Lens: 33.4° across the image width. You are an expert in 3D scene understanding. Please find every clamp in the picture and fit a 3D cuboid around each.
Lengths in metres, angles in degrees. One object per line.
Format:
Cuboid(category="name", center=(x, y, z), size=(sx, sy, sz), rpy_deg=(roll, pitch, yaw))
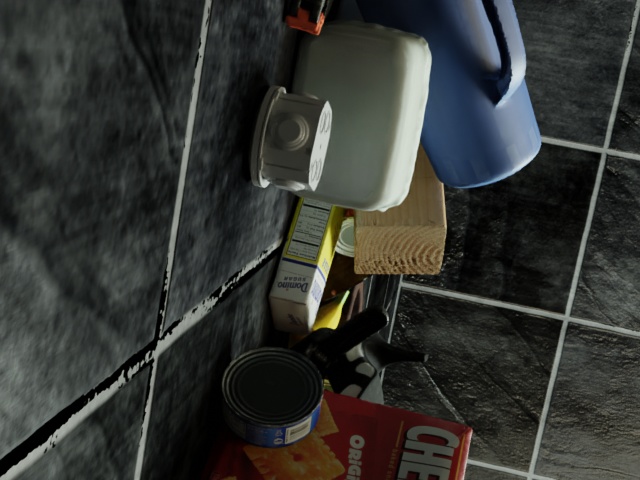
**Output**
Cuboid(category="clamp", center=(0.006, 0.111, 1.070), size=(0.120, 0.039, 0.172), rpy_deg=(-40, -170, -13))
Cuboid(category="clamp", center=(0.015, -0.256, 0.897), size=(0.164, 0.036, 0.210), rpy_deg=(98, 9, -72))

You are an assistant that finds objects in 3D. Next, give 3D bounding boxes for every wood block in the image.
Cuboid(category="wood block", center=(0.081, -0.073, 1.131), size=(0.090, 0.091, 0.206), rpy_deg=(89, 2, -55))

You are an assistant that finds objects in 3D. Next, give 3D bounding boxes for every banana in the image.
Cuboid(category="banana", center=(-0.009, 0.106, 1.256), size=(0.197, 0.037, 0.070), rpy_deg=(-40, 145, -73))

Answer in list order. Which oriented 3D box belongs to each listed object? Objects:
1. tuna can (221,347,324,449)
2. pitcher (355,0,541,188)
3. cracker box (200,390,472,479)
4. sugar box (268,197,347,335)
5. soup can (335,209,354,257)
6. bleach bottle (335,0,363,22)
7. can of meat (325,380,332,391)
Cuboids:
Cuboid(category="tuna can", center=(-0.041, 0.133, 0.898), size=(0.086, 0.086, 0.034), rpy_deg=(-70, 169, -47))
Cuboid(category="pitcher", center=(0.127, -0.173, 0.993), size=(0.243, 0.145, 0.149), rpy_deg=(65, 22, -22))
Cuboid(category="cracker box", center=(0.009, 0.211, 0.898), size=(0.164, 0.214, 0.072), rpy_deg=(-70, 169, -45))
Cuboid(category="sugar box", center=(-0.007, 0.001, 1.094), size=(0.093, 0.048, 0.176), rpy_deg=(85, 17, -65))
Cuboid(category="soup can", center=(0.041, -0.040, 1.210), size=(0.068, 0.068, 0.102), rpy_deg=(92, -1, -49))
Cuboid(category="bleach bottle", center=(0.038, -0.194, 1.071), size=(0.102, 0.068, 0.250), rpy_deg=(79, 22, -67))
Cuboid(category="can of meat", center=(0.016, 0.214, 1.198), size=(0.102, 0.057, 0.084), rpy_deg=(-144, -113, -65))
